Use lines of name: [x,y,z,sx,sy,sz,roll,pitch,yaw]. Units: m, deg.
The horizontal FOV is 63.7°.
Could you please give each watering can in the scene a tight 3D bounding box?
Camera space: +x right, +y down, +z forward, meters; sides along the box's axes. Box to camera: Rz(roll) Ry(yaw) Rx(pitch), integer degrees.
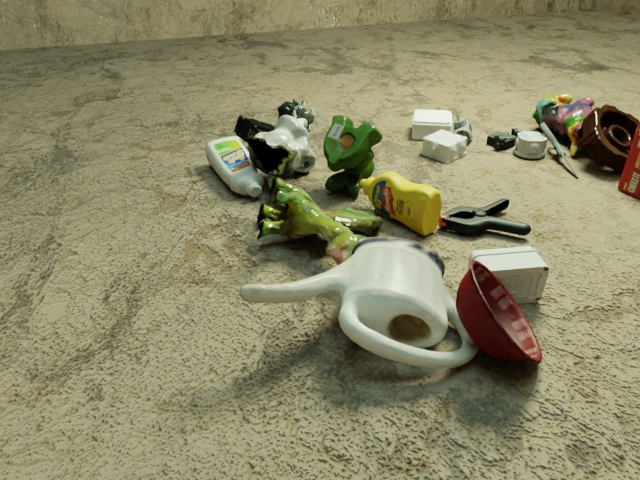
watering can: [0.071,0.073,0.768,0.347,0.102,0.229,19,34,-1]

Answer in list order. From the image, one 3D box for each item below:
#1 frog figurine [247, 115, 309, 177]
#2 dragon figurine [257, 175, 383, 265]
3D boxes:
frog figurine: [-0.091,-0.225,1.214,0.137,0.120,0.163,2,33,17]
dragon figurine: [0.003,-0.052,1.034,0.242,0.120,0.417,13,21,-10]
